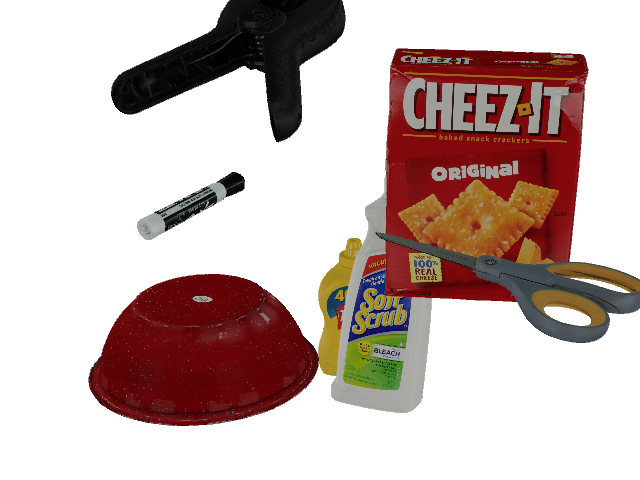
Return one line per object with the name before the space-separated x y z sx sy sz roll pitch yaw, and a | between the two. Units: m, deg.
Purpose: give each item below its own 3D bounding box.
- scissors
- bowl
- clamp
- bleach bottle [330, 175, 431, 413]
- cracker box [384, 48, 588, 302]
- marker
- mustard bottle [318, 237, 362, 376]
scissors | 0.122 0.030 0.746 0.202 0.016 0.096 9 30 18
bowl | -0.082 0.065 0.743 0.162 0.055 0.162 -2 20 1
clamp | -0.029 -0.115 0.635 0.120 0.039 0.171 24 53 27
bleach bottle | 0.069 0.053 1.140 0.103 0.251 0.068 8 15 20
cracker box | 0.140 -0.054 0.932 0.164 0.214 0.072 3 23 8
marker | -0.108 -0.032 0.920 0.020 0.020 0.120 0 23 42
mustard bottle | 0.046 0.088 1.449 0.096 0.192 0.058 -3 21 -6
